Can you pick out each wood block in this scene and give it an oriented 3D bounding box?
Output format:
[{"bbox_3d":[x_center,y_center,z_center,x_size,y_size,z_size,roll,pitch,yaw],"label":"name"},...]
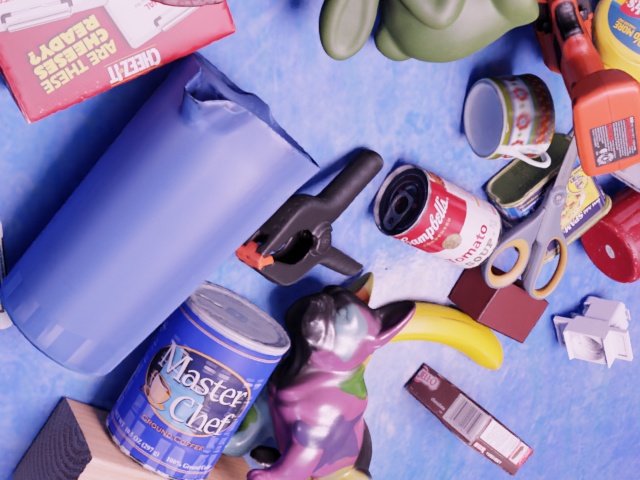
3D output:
[{"bbox_3d":[-0.153,0.226,0.950,0.205,0.090,0.091,27,101,-38],"label":"wood block"}]

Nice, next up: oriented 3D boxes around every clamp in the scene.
[{"bbox_3d":[-0.006,0.001,0.908,0.171,0.039,0.120,-29,129,-41],"label":"clamp"}]

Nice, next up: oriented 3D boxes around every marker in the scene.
[{"bbox_3d":[-0.251,0.013,0.819,0.020,0.020,0.121,-11,122,-24],"label":"marker"}]

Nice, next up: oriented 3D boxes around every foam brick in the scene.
[{"bbox_3d":[0.178,0.060,1.062,0.078,0.053,0.051,26,102,-36],"label":"foam brick"}]

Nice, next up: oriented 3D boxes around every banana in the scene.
[{"bbox_3d":[0.119,0.094,1.063,0.197,0.037,0.070,12,140,-30],"label":"banana"}]

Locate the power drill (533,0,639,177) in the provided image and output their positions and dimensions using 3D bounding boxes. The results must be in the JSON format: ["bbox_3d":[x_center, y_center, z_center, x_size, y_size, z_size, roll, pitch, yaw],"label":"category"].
[{"bbox_3d":[0.209,-0.160,0.861,0.057,0.187,0.184,-18,142,12],"label":"power drill"}]

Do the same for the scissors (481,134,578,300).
[{"bbox_3d":[0.197,-0.031,0.974,0.096,0.016,0.202,-9,120,-15],"label":"scissors"}]

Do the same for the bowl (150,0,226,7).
[{"bbox_3d":[-0.071,-0.217,0.666,0.162,0.055,0.162,-12,123,-19],"label":"bowl"}]

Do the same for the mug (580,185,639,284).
[{"bbox_3d":[0.312,-0.007,1.075,0.081,0.117,0.093,-33,84,-18],"label":"mug"}]

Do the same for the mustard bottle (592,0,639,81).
[{"bbox_3d":[0.302,-0.205,0.960,0.096,0.058,0.192,33,102,5],"label":"mustard bottle"}]

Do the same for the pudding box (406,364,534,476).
[{"bbox_3d":[0.150,0.180,1.077,0.039,0.114,0.090,-51,129,1],"label":"pudding box"}]

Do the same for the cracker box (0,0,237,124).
[{"bbox_3d":[-0.167,-0.210,0.706,0.164,0.072,0.213,-26,127,-13],"label":"cracker box"}]

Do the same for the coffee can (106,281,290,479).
[{"bbox_3d":[-0.104,0.120,0.907,0.102,0.103,0.140,23,104,-36],"label":"coffee can"}]

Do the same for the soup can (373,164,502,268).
[{"bbox_3d":[0.108,-0.020,0.968,0.102,0.069,0.068,23,104,-37],"label":"soup can"}]

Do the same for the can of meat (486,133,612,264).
[{"bbox_3d":[0.218,-0.041,1.024,0.102,0.057,0.084,-40,127,-4],"label":"can of meat"}]

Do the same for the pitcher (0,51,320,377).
[{"bbox_3d":[-0.121,-0.014,0.817,0.149,0.145,0.243,40,97,-26],"label":"pitcher"}]
